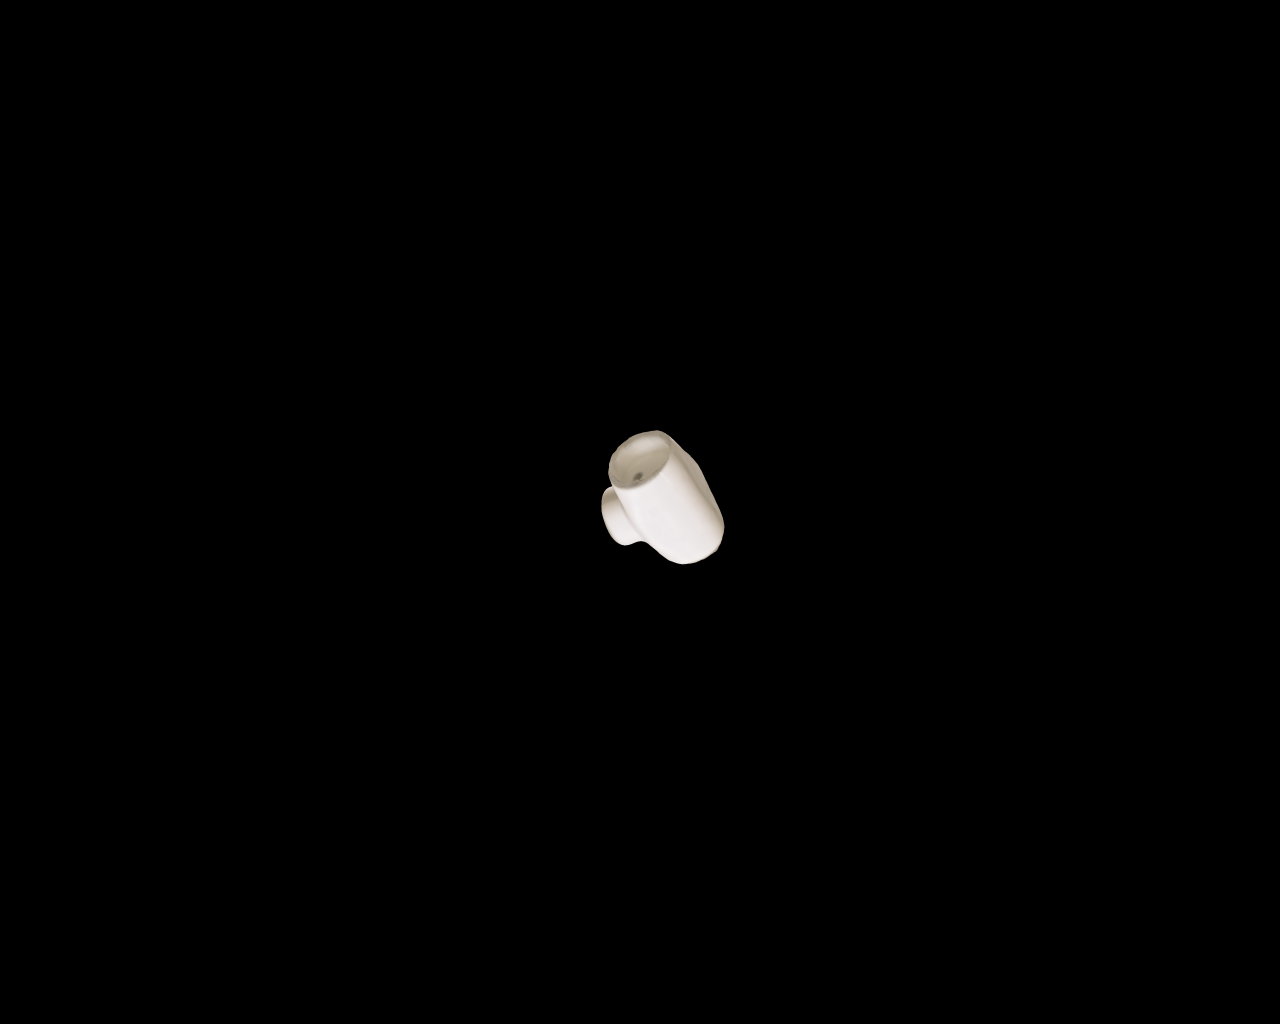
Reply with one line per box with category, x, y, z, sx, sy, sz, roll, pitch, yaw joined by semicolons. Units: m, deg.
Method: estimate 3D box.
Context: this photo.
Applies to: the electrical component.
electrical component;0.001;-0.003;0.650;0.079;0.044;0.077;-19;-46;19
